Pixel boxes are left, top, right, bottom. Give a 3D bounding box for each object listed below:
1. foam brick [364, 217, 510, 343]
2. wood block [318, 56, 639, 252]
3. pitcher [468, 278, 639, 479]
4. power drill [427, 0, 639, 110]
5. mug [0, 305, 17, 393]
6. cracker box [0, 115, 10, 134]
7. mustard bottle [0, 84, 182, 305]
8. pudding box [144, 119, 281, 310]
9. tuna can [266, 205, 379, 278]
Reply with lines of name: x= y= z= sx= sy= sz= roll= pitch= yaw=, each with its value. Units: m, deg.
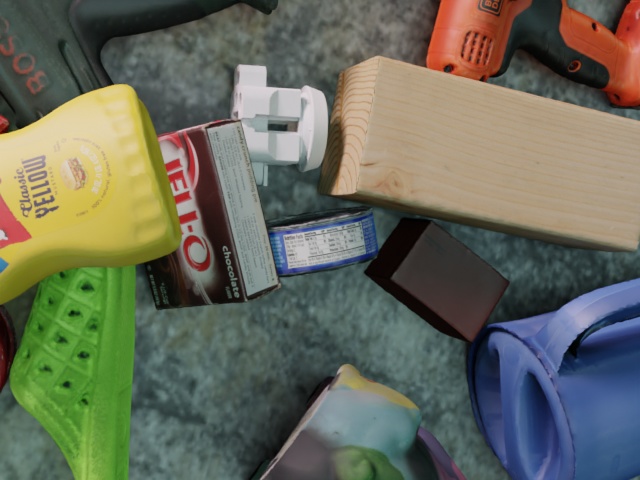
foam brick: x=0.082 y=0.027 z=0.750 sx=0.078 sy=0.051 sz=0.053 roll=38 pitch=81 yaw=-15
wood block: x=0.114 y=-0.054 z=0.736 sx=0.205 sy=0.090 sz=0.091 roll=11 pitch=89 yaw=-16
pitcher: x=0.239 y=0.088 z=0.754 sx=0.242 sy=0.149 sz=0.145 roll=-15 pitch=91 yaw=-19
power drill: x=0.176 y=-0.181 z=0.756 sx=0.187 sy=0.057 sz=0.184 roll=14 pitch=94 yaw=-19
mug: x=-0.227 y=0.059 z=0.645 sx=0.093 sy=0.082 sz=0.117 roll=20 pitch=87 yaw=-16
cracker box: x=-0.316 y=-0.084 z=0.620 sx=0.213 sy=0.072 sz=0.164 roll=45 pitch=79 yaw=-12
mustard bottle: x=-0.179 y=-0.014 z=0.584 sx=0.191 sy=0.058 sz=0.096 roll=-17 pitch=79 yaw=0
pudding box: x=-0.078 y=-0.015 z=0.680 sx=0.039 sy=0.090 sz=0.113 roll=-23 pitch=101 yaw=-45
tuna can: x=-0.005 y=0.001 z=0.706 sx=0.086 sy=0.086 sz=0.034 roll=-11 pitch=96 yaw=-16
